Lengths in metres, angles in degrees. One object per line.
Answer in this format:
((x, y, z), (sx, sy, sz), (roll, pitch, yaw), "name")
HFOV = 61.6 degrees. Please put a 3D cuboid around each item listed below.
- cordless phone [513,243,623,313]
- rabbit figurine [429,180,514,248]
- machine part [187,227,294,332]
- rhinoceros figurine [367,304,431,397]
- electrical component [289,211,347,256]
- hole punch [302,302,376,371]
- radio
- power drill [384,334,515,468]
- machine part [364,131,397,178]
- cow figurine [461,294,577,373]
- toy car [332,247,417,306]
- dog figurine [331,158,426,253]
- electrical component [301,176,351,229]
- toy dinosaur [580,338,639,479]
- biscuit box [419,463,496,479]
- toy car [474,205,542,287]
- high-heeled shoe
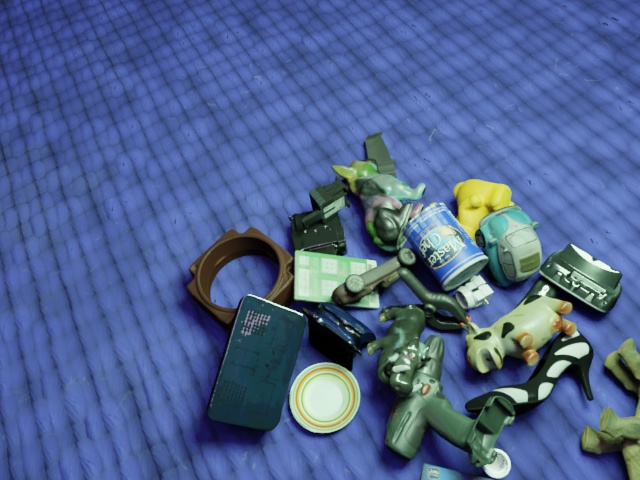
((0.469, 0.113, 1.026), (0.147, 0.088, 0.184), (37, 81, 26), "cordless phone")
((0.306, -0.037, 1.119), (0.163, 0.121, 0.173), (19, 82, 23), "rabbit figurine")
((-0.160, 0.084, 1.129), (0.201, 0.087, 0.201), (36, 71, 26), "machine part")
((0.150, 0.199, 0.969), (0.112, 0.073, 0.190), (-15, 30, 28), "rhinoceros figurine")
((-0.002, -0.004, 1.176), (0.115, 0.058, 0.134), (-15, 56, 1), "electrical component")
((0.044, 0.171, 1.028), (0.142, 0.115, 0.092), (36, 62, 26), "hole punch")
((-0.115, 0.226, 0.990), (0.131, 0.073, 0.229), (17, 77, -7), "radio")
((0.216, 0.273, 0.909), (0.207, 0.085, 0.232), (10, 60, 49), "power drill")
((0.137, -0.198, 1.289), (0.084, 0.039, 0.139), (-11, 58, 8), "machine part")
((0.346, 0.168, 0.971), (0.195, 0.085, 0.127), (-34, 22, -11), "cow figurine")
((0.112, 0.075, 1.066), (0.202, 0.089, 0.053), (-23, 72, -29), "toy car")
((0.111, -0.088, 1.182), (0.219, 0.108, 0.191), (24, 68, 24), "dog figurine")
((0.005, -0.074, 1.144), (0.119, 0.074, 0.048), (-33, 59, -8), "electrical component")
((0.537, 0.327, 0.855), (0.199, 0.105, 0.471), (22, 68, 17), "toy dinosaur")
((0.258, 0.418, 0.856), (0.203, 0.062, 0.059), (8, 41, 14), "biscuit box")
((0.374, 0.023, 1.034), (0.109, 0.161, 0.103), (-19, 19, -6), "toy car")
((0.369, 0.228, 0.957), (0.249, 0.086, 0.145), (-6, 56, -2), "high-heeled shoe")
